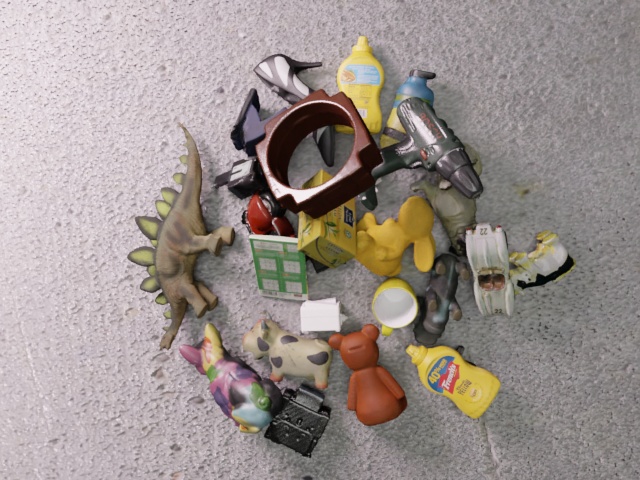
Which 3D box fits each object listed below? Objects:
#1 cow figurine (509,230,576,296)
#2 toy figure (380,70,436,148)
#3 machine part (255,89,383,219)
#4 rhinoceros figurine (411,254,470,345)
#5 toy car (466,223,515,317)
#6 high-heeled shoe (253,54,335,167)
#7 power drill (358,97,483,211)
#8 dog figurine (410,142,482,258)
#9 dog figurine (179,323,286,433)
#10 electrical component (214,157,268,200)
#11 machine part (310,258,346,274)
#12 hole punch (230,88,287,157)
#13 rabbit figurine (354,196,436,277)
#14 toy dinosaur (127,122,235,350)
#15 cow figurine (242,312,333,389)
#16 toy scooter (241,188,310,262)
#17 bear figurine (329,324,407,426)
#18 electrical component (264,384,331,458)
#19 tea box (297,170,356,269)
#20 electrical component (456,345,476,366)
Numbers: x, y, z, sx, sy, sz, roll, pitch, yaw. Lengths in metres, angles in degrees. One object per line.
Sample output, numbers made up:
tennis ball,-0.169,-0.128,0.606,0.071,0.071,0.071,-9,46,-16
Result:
cow figurine,0.426,0.064,1.087,0.167,0.068,0.098,-37,96,7
toy figure,0.178,-0.249,1.080,0.089,0.082,0.180,14,101,18
machine part,-0.002,-0.155,0.981,0.201,0.087,0.201,-30,63,12
rhinoceros figurine,0.234,0.120,1.079,0.073,0.112,0.190,11,98,-12
toy car,0.326,0.059,1.024,0.074,0.056,0.201,-5,117,25
high-heeled shoe,-0.051,-0.262,1.094,0.145,0.086,0.248,-9,84,1
power drill,0.162,-0.134,0.990,0.207,0.086,0.232,-31,68,26
dog figurine,0.293,-0.080,1.087,0.172,0.121,0.190,-45,117,-14
dog figurine,-0.186,0.277,1.098,0.108,0.191,0.219,-41,97,-23
electrical component,-0.161,-0.125,1.107,0.119,0.047,0.075,-21,48,31
machine part,-0.002,-0.003,1.131,0.084,0.039,0.138,-20,93,11
hole punch,-0.119,-0.224,1.084,0.092,0.142,0.115,26,84,-1
rabbit figurine,0.160,-0.005,1.056,0.162,0.122,0.173,43,116,-1
toy dinosaur,-0.288,-0.003,1.124,0.199,0.105,0.471,14,90,7
cow figurine,-0.069,0.229,1.128,0.195,0.085,0.127,9,100,6
toy scooter,-0.108,-0.009,1.121,0.135,0.075,0.184,-35,83,24
bear figurine,0.098,0.277,1.112,0.120,0.132,0.196,-22,76,5
electrical component,-0.043,0.379,1.148,0.115,0.058,0.134,23,96,1
tea box,0.015,-0.041,1.049,0.098,0.170,0.068,27,135,-32
electrical component,0.296,0.272,1.130,0.063,0.021,0.094,20,94,3
